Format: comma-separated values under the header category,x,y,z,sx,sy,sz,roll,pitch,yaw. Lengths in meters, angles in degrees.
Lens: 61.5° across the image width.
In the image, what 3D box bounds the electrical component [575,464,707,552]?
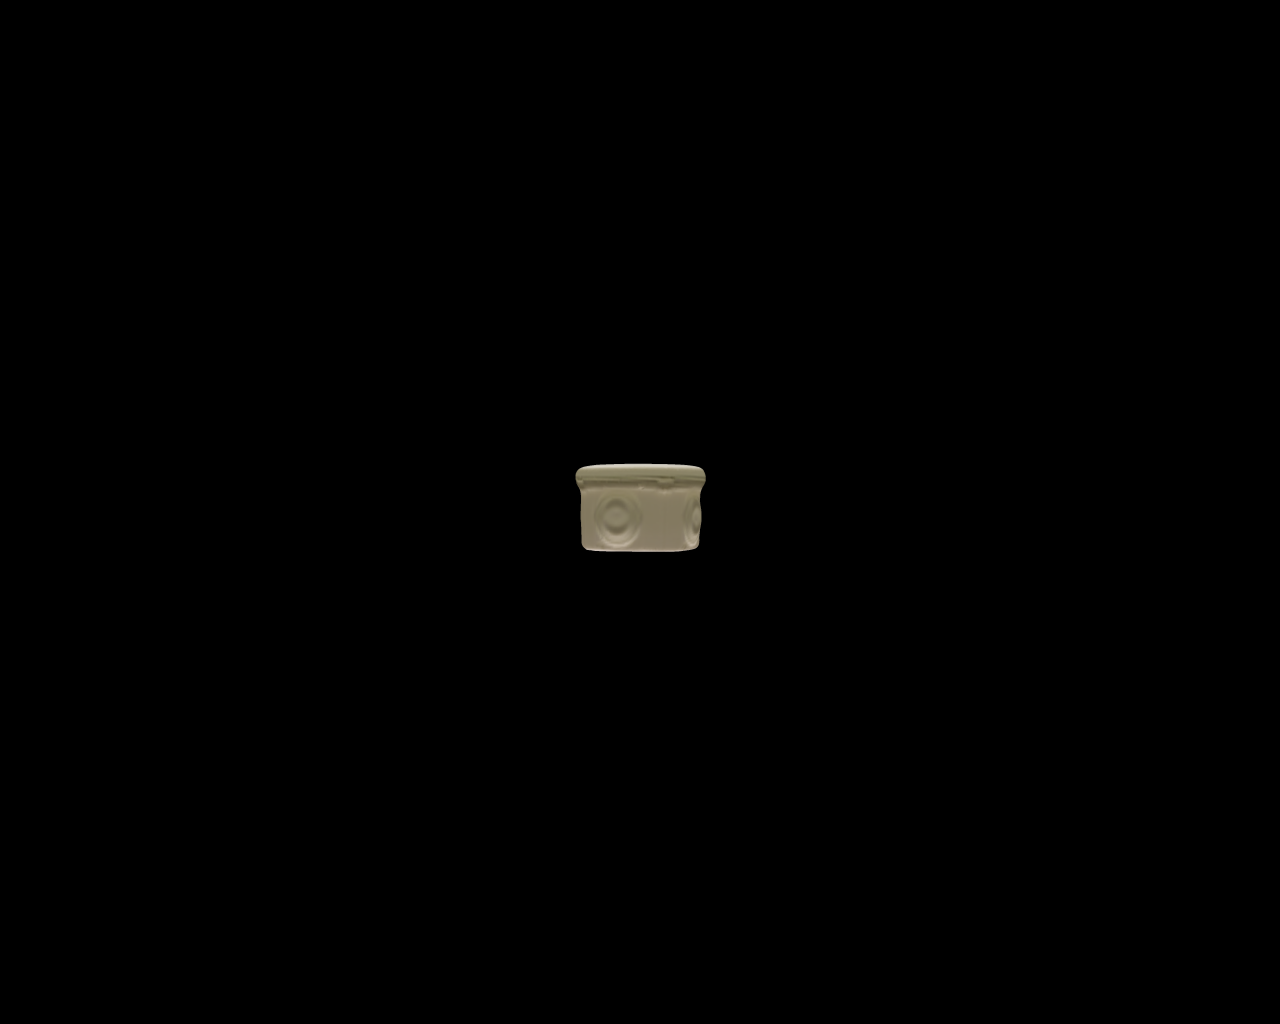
category,x,y,z,sx,sy,sz,roll,pitch,yaw
electrical component,0.001,-0.003,0.650,0.080,0.051,0.080,0,0,0
